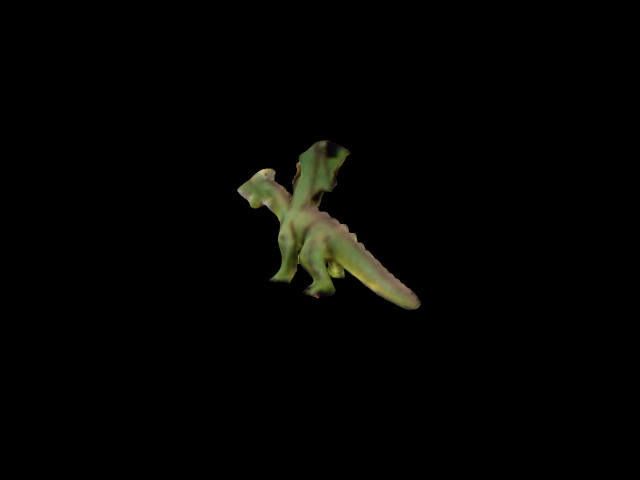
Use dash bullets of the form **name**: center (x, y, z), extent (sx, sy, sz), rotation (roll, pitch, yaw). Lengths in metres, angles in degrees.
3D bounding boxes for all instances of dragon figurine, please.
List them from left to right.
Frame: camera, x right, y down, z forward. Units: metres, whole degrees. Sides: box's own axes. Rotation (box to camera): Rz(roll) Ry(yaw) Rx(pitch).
- **dragon figurine**: center (0.003, -0.043, 0.850), extent (0.411, 0.241, 0.123), rotation (10, 13, 43)
